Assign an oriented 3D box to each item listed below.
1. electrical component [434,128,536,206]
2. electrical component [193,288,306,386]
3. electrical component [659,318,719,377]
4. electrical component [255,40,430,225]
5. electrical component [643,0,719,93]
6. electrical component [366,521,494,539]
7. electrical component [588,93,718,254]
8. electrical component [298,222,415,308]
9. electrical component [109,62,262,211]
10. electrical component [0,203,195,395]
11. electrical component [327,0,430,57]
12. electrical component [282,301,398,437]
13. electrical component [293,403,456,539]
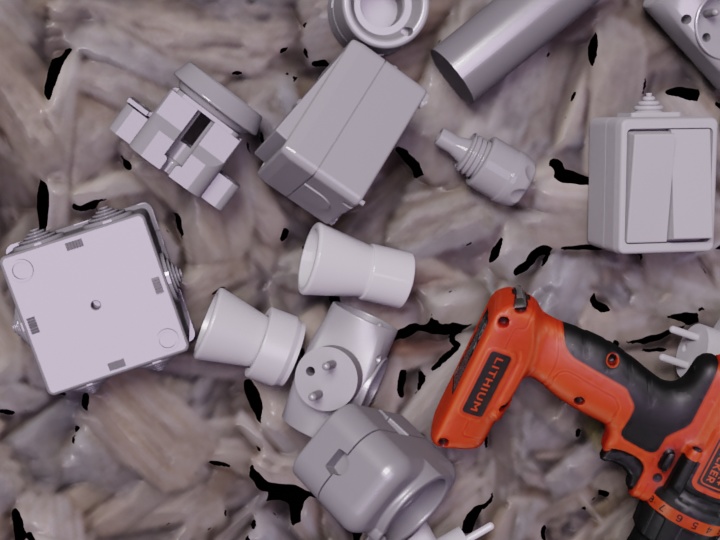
[{"bbox_3d":[0.073,-0.066,0.649,0.061,0.035,0.035,29,93,-9],"label":"electrical component"},{"bbox_3d":[-0.065,0.041,0.638,0.055,0.045,0.045,21,94,-11],"label":"electrical component"},{"bbox_3d":[0.229,0.058,0.684,0.079,0.044,0.077,18,95,-11],"label":"electrical component"},{"bbox_3d":[-0.010,-0.084,0.612,0.061,0.062,0.096,34,72,-11],"label":"electrical component"},{"bbox_3d":[0.226,-0.160,0.653,0.077,0.044,0.079,44,90,-11],"label":"electrical component"},{"bbox_3d":[0.054,0.187,0.677,0.079,0.044,0.077,-29,101,-3],"label":"electrical component"},{"bbox_3d":[0.178,-0.059,0.652,0.062,0.061,0.096,-2,98,-8],"label":"electrical component"},{"bbox_3d":[0.000,0.000,0.645,0.065,0.044,0.044,13,96,-15],"label":"electrical component"},{"bbox_3d":[-0.093,-0.080,0.611,0.078,0.058,0.057,37,94,-11],"label":"electrical component"},{"bbox_3d":[-0.150,0.017,0.620,0.100,0.048,0.099,-18,100,-6],"label":"electrical component"},{"bbox_3d":[0.011,-0.152,0.621,0.055,0.047,0.055,-1,98,-8],"label":"electrical component"},{"bbox_3d":[-0.015,0.062,0.632,0.044,0.079,0.077,25,94,10],"label":"electrical component"},{"bbox_3d":[0.013,0.120,0.627,0.059,0.095,0.053,42,98,28],"label":"electrical component"}]
